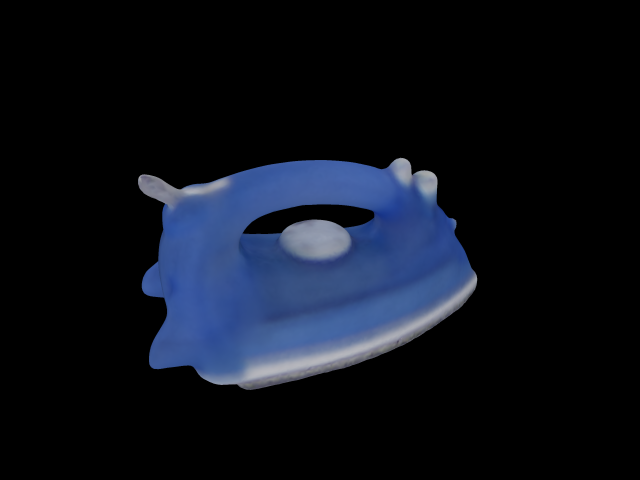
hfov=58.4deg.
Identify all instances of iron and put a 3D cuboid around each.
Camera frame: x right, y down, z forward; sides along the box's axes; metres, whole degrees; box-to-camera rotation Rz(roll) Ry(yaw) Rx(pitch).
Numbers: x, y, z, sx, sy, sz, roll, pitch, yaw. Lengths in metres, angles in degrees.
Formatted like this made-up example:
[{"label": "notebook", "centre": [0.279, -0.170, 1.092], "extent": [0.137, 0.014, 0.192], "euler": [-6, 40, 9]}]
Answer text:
[{"label": "iron", "centre": [0.004, 0.001, 0.400], "extent": [0.259, 0.141, 0.118], "euler": [-11, 35, -16]}]
